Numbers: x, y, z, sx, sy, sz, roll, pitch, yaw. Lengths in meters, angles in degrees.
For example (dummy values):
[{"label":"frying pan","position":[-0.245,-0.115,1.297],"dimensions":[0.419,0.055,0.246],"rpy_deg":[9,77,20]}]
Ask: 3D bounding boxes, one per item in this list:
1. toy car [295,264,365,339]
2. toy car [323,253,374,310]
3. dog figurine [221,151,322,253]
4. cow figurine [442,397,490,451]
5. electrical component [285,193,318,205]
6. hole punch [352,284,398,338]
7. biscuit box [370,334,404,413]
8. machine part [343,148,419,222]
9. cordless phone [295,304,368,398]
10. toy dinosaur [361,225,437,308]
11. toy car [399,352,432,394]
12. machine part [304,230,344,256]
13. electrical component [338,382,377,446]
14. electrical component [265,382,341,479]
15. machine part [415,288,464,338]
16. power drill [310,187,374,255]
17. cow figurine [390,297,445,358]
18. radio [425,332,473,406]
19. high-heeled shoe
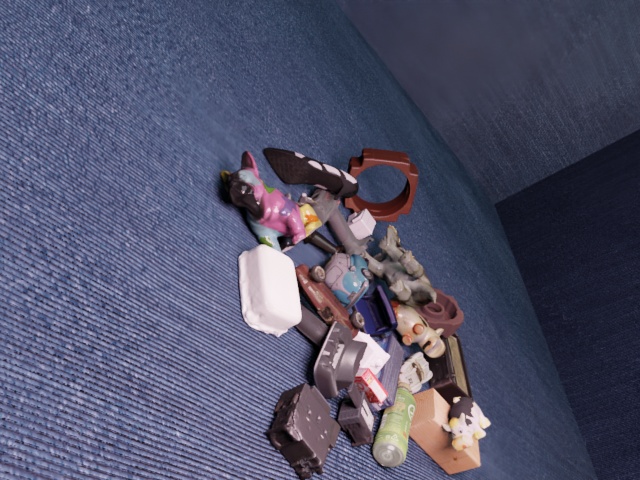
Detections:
[{"label":"toy car","position":[0.009,0.136,1.127],"dimensions":[0.202,0.089,0.053],"rpy_deg":[51,32,-17]},{"label":"toy car","position":[0.058,0.080,1.265],"dimensions":[0.103,0.109,0.162],"rpy_deg":[32,25,-15]},{"label":"dog figurine","position":[-0.109,-0.079,1.126],"dimensions":[0.219,0.108,0.191],"rpy_deg":[56,27,-3]},{"label":"cow figurine","position":[0.327,0.413,1.227],"dimensions":[0.098,0.068,0.167],"rpy_deg":[61,23,13]},{"label":"electrical component","position":[-0.047,-0.071,1.263],"dimensions":[0.078,0.045,0.102],"rpy_deg":[26,36,-17]},{"label":"hole punch","position":[0.149,0.177,1.344],"dimensions":[0.115,0.092,0.142],"rpy_deg":[14,48,-61]},{"label":"biscuit box","position":[0.145,0.301,1.235],"dimensions":[0.062,0.059,0.203],"rpy_deg":[54,27,-11]},{"label":"machine part","position":[0.175,-0.160,1.569],"dimensions":[0.087,0.201,0.201],"rpy_deg":[-88,-176,-55]},{"label":"cordless phone","position":[-0.009,0.205,1.060],"dimensions":[0.184,0.088,0.146],"rpy_deg":[40,39,-7]},{"label":"toy dinosaur","position":[0.224,0.103,1.390],"dimensions":[0.192,0.131,0.405],"rpy_deg":[37,12,-34]},{"label":"toy car","position":[0.238,0.337,1.367],"dimensions":[0.201,0.056,0.073],"rpy_deg":[-8,70,-62]},{"label":"machine part","position":[-0.003,-0.004,1.305],"dimensions":[0.138,0.039,0.084],"rpy_deg":[33,27,-26]},{"label":"electrical component","position":[0.067,0.335,1.051],"dimensions":[0.119,0.048,0.075],"rpy_deg":[61,24,-22]},{"label":"electrical component","position":[-0.024,0.316,0.921],"dimensions":[0.114,0.058,0.134],"rpy_deg":[55,27,-14]},{"label":"machine part","position":[0.325,0.206,1.562],"dimensions":[0.179,0.056,0.179],"rpy_deg":[12,32,-7]},{"label":"power drill","position":[0.056,-0.059,1.425],"dimensions":[0.207,0.086,0.232],"rpy_deg":[59,27,-9]},{"label":"cow figurine","position":[0.254,0.236,1.438],"dimensions":[0.195,0.085,0.127],"rpy_deg":[46,17,17]},{"label":"radio","position":[0.365,0.353,1.557],"dimensions":[0.131,0.073,0.230],"rpy_deg":[43,30,-33]},{"label":"high-heeled shoe","position":[-0.014,-0.181,1.359],"dimensions":[0.249,0.086,0.145],"rpy_deg":[36,34,0]}]
